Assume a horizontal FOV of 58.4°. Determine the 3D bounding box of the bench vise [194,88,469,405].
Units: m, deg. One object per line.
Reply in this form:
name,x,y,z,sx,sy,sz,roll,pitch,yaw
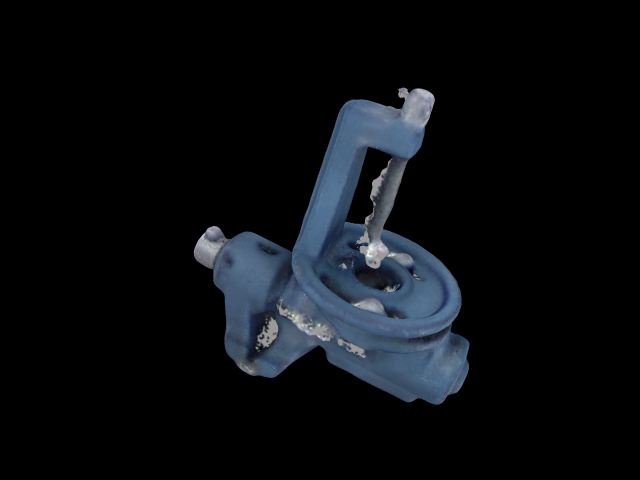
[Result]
bench vise,0.002,0.007,0.389,0.207,0.220,0.121,2,26,4
